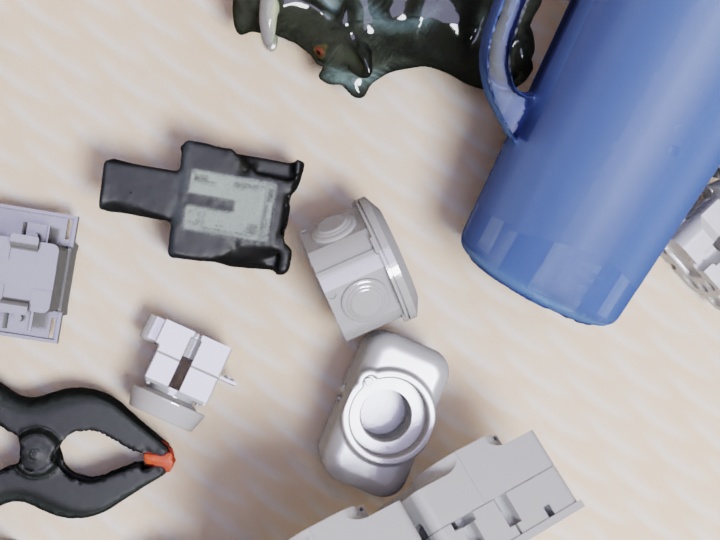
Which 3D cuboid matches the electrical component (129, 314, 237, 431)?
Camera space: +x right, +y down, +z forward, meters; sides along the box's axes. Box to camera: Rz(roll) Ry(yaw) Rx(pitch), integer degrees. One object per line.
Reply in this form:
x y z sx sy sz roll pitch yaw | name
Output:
-0.111 0.066 0.659 0.066 0.048 0.055 25 79 -5 | electrical component

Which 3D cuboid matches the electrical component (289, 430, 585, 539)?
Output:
0.019 0.161 0.607 0.186 0.105 0.060 -21 71 -30 | electrical component

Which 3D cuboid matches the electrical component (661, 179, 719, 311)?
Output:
0.229 -0.021 0.690 0.057 0.058 0.078 -43 93 -2 | electrical component

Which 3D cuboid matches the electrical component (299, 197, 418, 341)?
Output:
0.000 0.000 0.655 0.051 0.080 0.080 -24 92 -1 | electrical component

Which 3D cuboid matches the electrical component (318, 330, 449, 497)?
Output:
0.014 0.088 0.665 0.054 0.059 0.095 23 87 -5 | electrical component

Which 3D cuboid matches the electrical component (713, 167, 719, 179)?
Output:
0.227 -0.088 0.693 0.055 0.055 0.047 21 91 -5 | electrical component

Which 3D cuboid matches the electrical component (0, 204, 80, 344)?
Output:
-0.236 -0.004 0.637 0.121 0.063 0.078 9 88 -6 | electrical component
